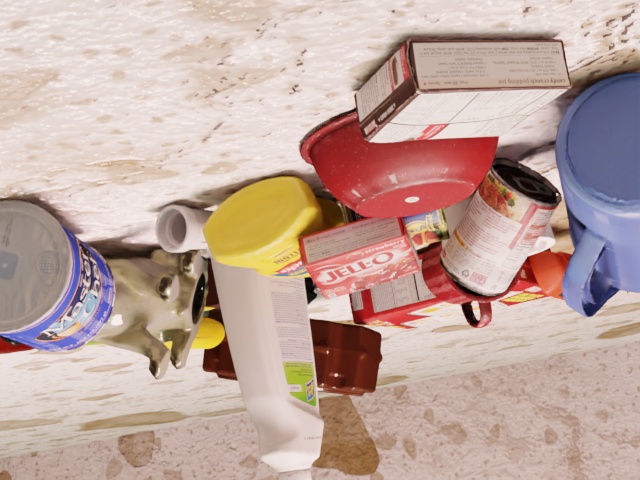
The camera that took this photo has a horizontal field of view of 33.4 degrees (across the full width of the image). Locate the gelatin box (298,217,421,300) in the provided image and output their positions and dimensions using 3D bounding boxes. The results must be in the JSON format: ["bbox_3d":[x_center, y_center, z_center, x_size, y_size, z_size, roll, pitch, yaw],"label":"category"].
[{"bbox_3d":[0.034,0.014,0.892,0.089,0.030,0.073,-17,151,8],"label":"gelatin box"}]

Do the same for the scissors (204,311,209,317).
[{"bbox_3d":[-0.153,0.082,1.328,0.096,0.016,0.201,-15,166,17],"label":"scissors"}]

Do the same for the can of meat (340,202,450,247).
[{"bbox_3d":[0.067,-0.023,0.947,0.084,0.057,0.102,-13,166,7],"label":"can of meat"}]

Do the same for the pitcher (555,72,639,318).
[{"bbox_3d":[0.249,-0.033,0.851,0.145,0.149,0.242,-13,163,16],"label":"pitcher"}]

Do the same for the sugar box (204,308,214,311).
[{"bbox_3d":[-0.207,0.071,1.177,0.176,0.048,0.093,-18,165,29],"label":"sugar box"}]

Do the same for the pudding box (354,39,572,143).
[{"bbox_3d":[0.091,-0.096,0.690,0.113,0.039,0.090,-6,167,-22],"label":"pudding box"}]

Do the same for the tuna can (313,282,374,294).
[{"bbox_3d":[0.032,0.037,1.225,0.086,0.034,0.086,-9,167,-2],"label":"tuna can"}]

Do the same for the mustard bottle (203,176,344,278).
[{"bbox_3d":[-0.025,-0.003,0.954,0.096,0.058,0.191,-30,163,11],"label":"mustard bottle"}]

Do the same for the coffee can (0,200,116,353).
[{"bbox_3d":[-0.234,0.034,0.872,0.103,0.103,0.140,-10,167,1],"label":"coffee can"}]

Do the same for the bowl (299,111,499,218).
[{"bbox_3d":[0.068,-0.056,0.810,0.162,0.055,0.162,-9,167,-2],"label":"bowl"}]

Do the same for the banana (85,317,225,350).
[{"bbox_3d":[-0.158,0.098,1.150,0.070,0.037,0.197,3,178,39],"label":"banana"}]

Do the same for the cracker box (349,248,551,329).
[{"bbox_3d":[0.163,0.052,1.301,0.214,0.072,0.164,-17,165,26],"label":"cracker box"}]

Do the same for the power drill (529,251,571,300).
[{"bbox_3d":[0.335,0.006,1.199,0.188,0.057,0.184,-26,159,25],"label":"power drill"}]

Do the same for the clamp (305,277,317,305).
[{"bbox_3d":[-0.043,0.058,1.254,0.120,0.039,0.171,-10,173,28],"label":"clamp"}]

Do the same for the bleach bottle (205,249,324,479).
[{"bbox_3d":[-0.046,0.116,1.024,0.068,0.251,0.102,-18,165,31],"label":"bleach bottle"}]

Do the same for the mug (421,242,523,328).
[{"bbox_3d":[0.161,0.037,1.146,0.093,0.117,0.082,-11,173,-16],"label":"mug"}]

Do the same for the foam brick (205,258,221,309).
[{"bbox_3d":[-0.084,0.045,1.138,0.053,0.051,0.078,-17,165,29],"label":"foam brick"}]

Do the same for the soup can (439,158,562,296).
[{"bbox_3d":[0.156,-0.011,0.930,0.068,0.069,0.102,1,126,-39],"label":"soup can"}]

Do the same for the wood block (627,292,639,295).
[{"bbox_3d":[0.385,-0.025,1.015,0.206,0.091,0.090,-11,131,7],"label":"wood block"}]
